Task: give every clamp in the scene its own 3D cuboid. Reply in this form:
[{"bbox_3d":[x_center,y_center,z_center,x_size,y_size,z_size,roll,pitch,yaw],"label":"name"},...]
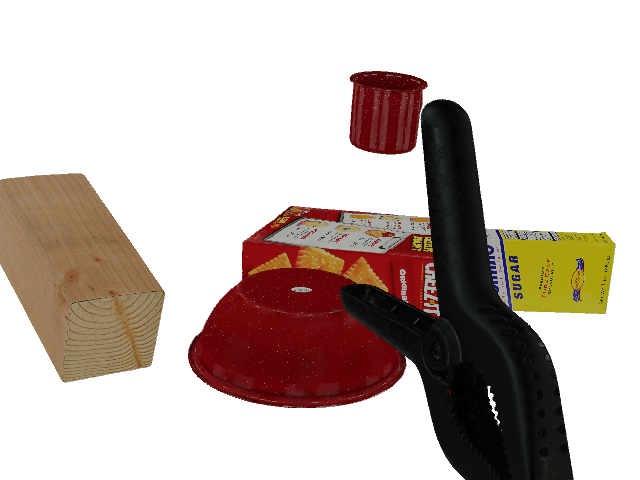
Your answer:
[{"bbox_3d":[0.074,0.044,0.538,0.036,0.165,0.210,-6,45,-24],"label":"clamp"}]

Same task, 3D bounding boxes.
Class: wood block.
[{"bbox_3d":[-0.234,0.028,1.013,0.090,0.091,0.206,-7,37,-33],"label":"wood block"}]

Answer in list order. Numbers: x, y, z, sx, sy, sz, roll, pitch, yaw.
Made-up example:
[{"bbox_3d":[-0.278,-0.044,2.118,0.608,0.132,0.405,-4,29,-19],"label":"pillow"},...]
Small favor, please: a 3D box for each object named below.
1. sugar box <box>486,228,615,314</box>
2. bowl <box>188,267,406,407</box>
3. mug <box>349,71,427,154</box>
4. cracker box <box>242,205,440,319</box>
[{"bbox_3d":[0.252,0.036,1.262,0.176,0.093,0.048,0,20,-3],"label":"sugar box"},{"bbox_3d":[-0.016,0.061,0.780,0.162,0.055,0.162,3,19,-1],"label":"bowl"},{"bbox_3d":[0.085,-0.156,1.289,0.093,0.081,0.117,19,26,32],"label":"mug"},{"bbox_3d":[0.045,0.022,1.094,0.214,0.072,0.164,6,15,15],"label":"cracker box"}]
